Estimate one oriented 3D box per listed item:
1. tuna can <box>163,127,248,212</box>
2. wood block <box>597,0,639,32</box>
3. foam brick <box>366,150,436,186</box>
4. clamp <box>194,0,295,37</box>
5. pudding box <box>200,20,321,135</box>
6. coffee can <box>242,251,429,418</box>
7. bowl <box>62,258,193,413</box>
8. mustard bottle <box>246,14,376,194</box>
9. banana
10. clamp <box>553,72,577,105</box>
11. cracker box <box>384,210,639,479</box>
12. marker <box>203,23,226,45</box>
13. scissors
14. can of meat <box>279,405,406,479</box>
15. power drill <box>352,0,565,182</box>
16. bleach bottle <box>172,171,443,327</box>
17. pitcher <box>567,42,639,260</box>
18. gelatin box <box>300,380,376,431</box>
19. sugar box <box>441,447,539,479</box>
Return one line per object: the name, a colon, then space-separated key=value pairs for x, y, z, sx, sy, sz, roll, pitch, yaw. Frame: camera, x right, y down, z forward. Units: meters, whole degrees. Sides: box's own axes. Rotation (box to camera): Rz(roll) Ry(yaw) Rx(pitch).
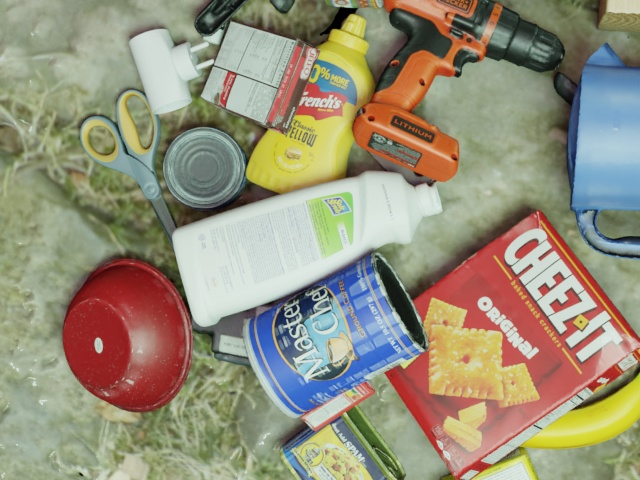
tuna can: x=-0.117 y=-0.072 z=1.090 sx=0.086 sy=0.034 sz=0.086 roll=0 pitch=89 yaw=1
wood block: x=0.314 y=-0.302 z=0.987 sx=0.091 sy=0.090 sz=0.206 roll=4 pitch=91 yaw=10
foam brick: x=0.086 y=-0.084 z=1.051 sx=0.053 sy=0.051 sz=0.078 roll=-45 pitch=84 yaw=7
clamp: x=-0.039 y=-0.285 z=1.046 sx=0.036 sy=0.165 sz=0.210 roll=41 pitch=64 yaw=-28
pudding box: x=-0.060 y=-0.163 z=1.056 sx=0.114 sy=0.039 sz=0.090 roll=26 pitch=95 yaw=42
coffee can: x=0.015 y=0.088 z=0.980 sx=0.140 sy=0.102 sz=0.103 roll=-29 pitch=86 yaw=13
bowl: x=-0.208 y=0.101 z=1.079 sx=0.162 sy=0.055 sz=0.162 roll=3 pitch=97 yaw=30
mustard bottle: x=0.003 y=-0.132 z=1.061 sx=0.096 sy=0.058 sz=0.192 roll=24 pitch=94 yaw=22
banana: x=0.234 y=0.170 z=1.040 sx=0.198 sy=0.037 sz=0.069 roll=-14 pitch=69 yaw=9
clamp: x=0.312 y=-0.109 z=1.017 sx=0.120 sy=0.039 sz=0.171 roll=-27 pitch=90 yaw=16
cracker box: x=0.172 y=0.101 z=1.009 sx=0.214 sy=0.072 sz=0.164 roll=-37 pitch=67 yaw=10
marker: x=-0.093 y=-0.261 z=1.096 sx=0.020 sy=0.020 sz=0.121 roll=19 pitch=94 yaw=9
scissors: x=-0.196 y=-0.056 z=1.120 sx=0.096 sy=0.016 sz=0.202 roll=-9 pitch=89 yaw=10
can of meat: x=0.021 y=0.221 z=1.066 sx=0.084 sy=0.057 sz=0.102 roll=-38 pitch=84 yaw=10
power drill: x=0.124 y=-0.152 z=1.012 sx=0.184 sy=0.057 sz=0.187 roll=23 pitch=69 yaw=3
bleach bottle: x=-0.007 y=0.001 z=1.009 sx=0.251 sy=0.068 sz=0.102 roll=-16 pitch=89 yaw=6
pitcher: x=0.338 y=-0.073 z=0.928 sx=0.243 sy=0.145 sz=0.149 roll=5 pitch=137 yaw=12
gelatin box: x=0.008 y=0.133 z=1.054 sx=0.073 sy=0.089 sz=0.030 roll=-34 pitch=127 yaw=11
sugar box: x=0.195 y=0.301 z=1.043 sx=0.093 sy=0.048 sz=0.176 roll=-25 pitch=90 yaw=10
